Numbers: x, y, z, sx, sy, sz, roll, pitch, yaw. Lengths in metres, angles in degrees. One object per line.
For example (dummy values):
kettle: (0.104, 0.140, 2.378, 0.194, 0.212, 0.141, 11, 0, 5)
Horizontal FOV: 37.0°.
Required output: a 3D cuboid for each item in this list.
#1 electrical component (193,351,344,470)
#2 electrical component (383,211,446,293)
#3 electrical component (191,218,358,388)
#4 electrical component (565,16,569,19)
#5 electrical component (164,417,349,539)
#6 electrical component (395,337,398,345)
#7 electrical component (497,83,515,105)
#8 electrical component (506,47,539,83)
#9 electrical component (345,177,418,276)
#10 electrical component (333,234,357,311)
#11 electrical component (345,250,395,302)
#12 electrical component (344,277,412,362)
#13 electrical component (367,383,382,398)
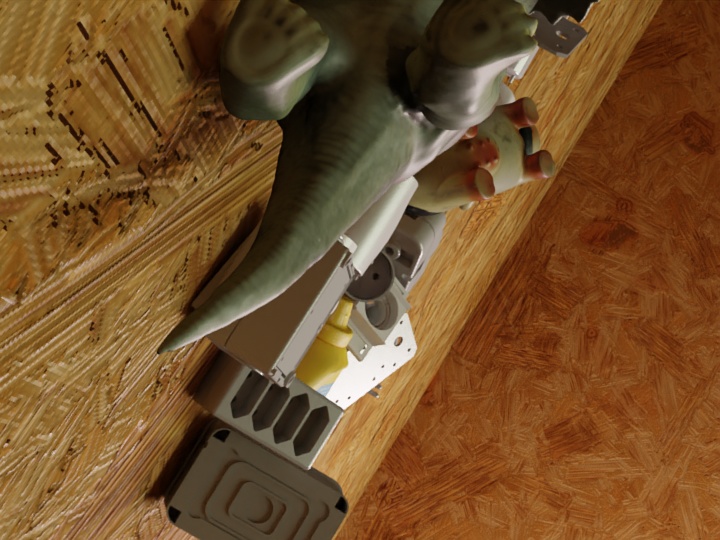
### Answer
electrical component: (-0.068, 0.085, 0.716, 0.047, 0.083, 0.076, -58, -152, -8)
electrical component: (0.035, -0.022, 0.941, 0.059, 0.054, 0.095, -51, 168, -41)
electrical component: (-0.045, 0.009, 0.608, 0.096, 0.061, 0.061, -58, 170, -10)
electrical component: (0.159, -0.243, 0.877, 0.099, 0.064, 0.099, -57, 170, -15)
electrical component: (-0.074, 0.163, 0.761, 0.078, 0.113, 0.057, -59, -172, -5)
electrical component: (0.004, 0.071, 1.061, 0.066, 0.055, 0.048, -61, 170, 8)
electrical component: (0.106, -0.143, 0.966, 0.077, 0.044, 0.079, -55, 169, -23)
electrical component: (0.144, -0.209, 0.972, 0.078, 0.040, 0.040, -60, 170, 3)
electrical component: (0.004, -0.035, 0.772, 0.077, 0.044, 0.079, -58, 170, -9)
electrical component: (-0.028, -0.008, 0.694, 0.079, 0.044, 0.077, -58, 170, -8)
electrical component: (0.000, 0.000, 0.853, 0.043, 0.043, 0.081, -59, -171, 0)
electrical component: (0.001, 0.035, 0.907, 0.064, 0.042, 0.081, -13, -148, 49)
electrical component: (-0.013, 0.094, 0.993, 0.052, 0.074, 0.138, -54, 169, -30)
